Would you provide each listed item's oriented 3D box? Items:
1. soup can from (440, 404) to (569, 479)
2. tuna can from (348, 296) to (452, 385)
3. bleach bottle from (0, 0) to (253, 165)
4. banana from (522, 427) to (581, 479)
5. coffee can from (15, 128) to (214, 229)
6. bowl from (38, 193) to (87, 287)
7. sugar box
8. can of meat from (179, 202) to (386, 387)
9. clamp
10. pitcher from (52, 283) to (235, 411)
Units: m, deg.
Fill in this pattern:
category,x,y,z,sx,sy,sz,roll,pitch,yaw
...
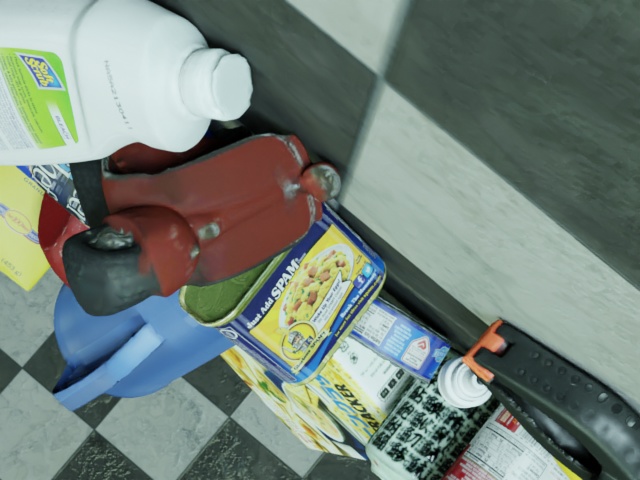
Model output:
category,x,y,z,sx,sy,sz,roll,pitch,yaw
soup can,0.121,0.153,0.684,0.068,0.102,0.068,39,173,6
tuna can,0.046,0.062,0.728,0.086,0.034,0.086,32,179,0
bleach bottle,-0.138,-0.077,0.539,0.251,0.068,0.102,9,135,34
banana,0.204,0.169,0.636,0.197,0.037,0.069,43,-174,-16
coffee can,-0.138,-0.063,0.692,0.140,0.103,0.103,41,173,-3
bowl,-0.174,-0.028,0.821,0.055,0.162,0.162,18,-175,-30
sugar box,-0.227,-0.053,0.913,0.093,0.176,0.048,41,175,-17
can of meat,-0.018,0.025,0.632,0.083,0.102,0.058,43,171,-38
clamp,0.161,0.123,0.542,0.210,0.036,0.164,39,166,17
pitcher,-0.122,0.051,0.858,0.144,0.149,0.243,4,162,-30
